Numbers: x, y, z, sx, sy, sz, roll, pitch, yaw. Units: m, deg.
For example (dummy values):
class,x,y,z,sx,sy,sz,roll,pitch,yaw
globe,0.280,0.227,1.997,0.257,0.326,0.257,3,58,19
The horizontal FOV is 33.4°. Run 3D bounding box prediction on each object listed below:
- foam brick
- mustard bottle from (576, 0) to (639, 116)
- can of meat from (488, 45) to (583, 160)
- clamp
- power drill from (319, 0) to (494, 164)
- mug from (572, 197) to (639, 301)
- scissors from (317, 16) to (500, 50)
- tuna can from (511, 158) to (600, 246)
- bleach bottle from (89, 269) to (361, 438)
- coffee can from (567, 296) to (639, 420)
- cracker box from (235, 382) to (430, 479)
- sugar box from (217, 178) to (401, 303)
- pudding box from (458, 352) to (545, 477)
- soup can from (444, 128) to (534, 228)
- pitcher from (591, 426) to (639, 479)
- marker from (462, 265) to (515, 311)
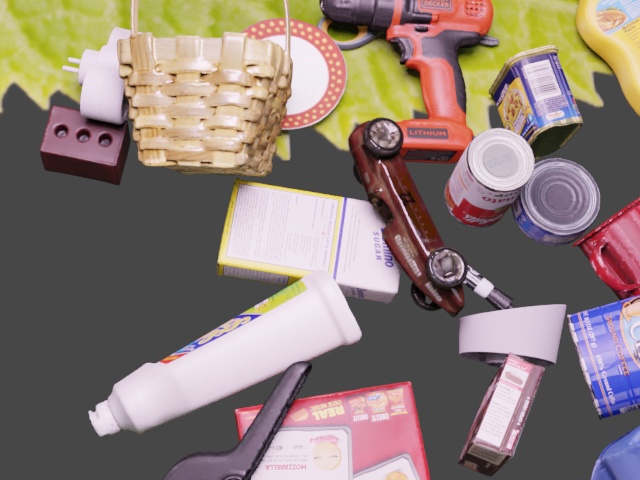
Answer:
class,x,y,z,sx,sy,sz,roll,pitch,yaw
foam brick,-0.232,-0.094,1.058,0.078,0.051,0.053,11,71,-1
mustard bottle,0.332,-0.228,1.147,0.096,0.058,0.192,-29,77,-14
can of meat,0.219,-0.136,1.085,0.057,0.102,0.084,-14,75,-10
clamp,-0.060,0.222,0.904,0.210,0.036,0.164,-31,72,1
power drill,0.089,-0.176,1.098,0.184,0.057,0.187,3,78,-7
mug,0.303,0.015,1.042,0.117,0.093,0.081,-27,79,-48
scissors,0.084,-0.221,1.147,0.202,0.016,0.096,27,73,4
tuna can,0.241,-0.039,1.089,0.086,0.034,0.086,1,72,-5
bleach bottle,-0.091,0.112,0.966,0.250,0.102,0.068,-27,98,-3
coffee can,0.312,0.098,0.986,0.140,0.102,0.103,-18,73,13
cracker box,0.019,0.247,0.955,0.164,0.072,0.214,-9,74,-6
sugar box,-0.007,0.002,1.049,0.176,0.048,0.093,11,69,-5
pudding box,0.164,0.162,0.974,0.039,0.113,0.090,23,70,6
soup can,0.166,-0.060,1.054,0.068,0.102,0.068,2,71,-5
pitcher,0.373,0.260,0.950,0.144,0.149,0.243,-22,77,-36
marker,0.143,0.033,1.065,0.121,0.020,0.020,38,72,8
